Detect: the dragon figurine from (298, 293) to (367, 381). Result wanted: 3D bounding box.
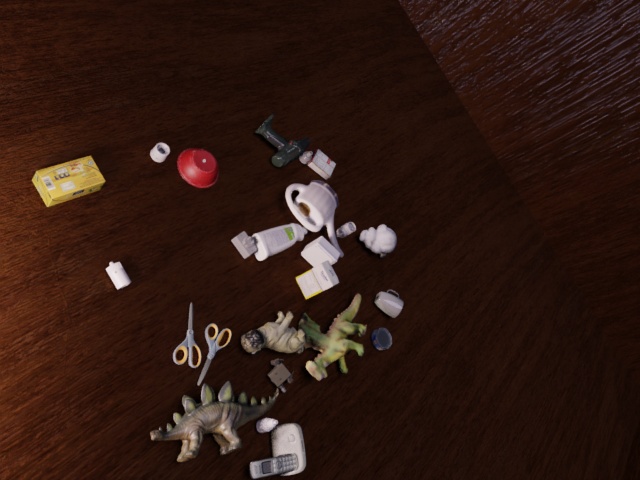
[{"bbox_3d":[0.037,0.334,1.888,0.241,0.120,0.421,25,45,-17],"label":"dragon figurine"}]

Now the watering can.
[{"bbox_3d":[0.006,-0.105,2.078,0.346,0.102,0.229,47,46,-9],"label":"watering can"}]

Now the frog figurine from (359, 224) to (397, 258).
[{"bbox_3d":[0.252,-0.009,2.222,0.157,0.122,0.139,37,68,-34],"label":"frog figurine"}]
